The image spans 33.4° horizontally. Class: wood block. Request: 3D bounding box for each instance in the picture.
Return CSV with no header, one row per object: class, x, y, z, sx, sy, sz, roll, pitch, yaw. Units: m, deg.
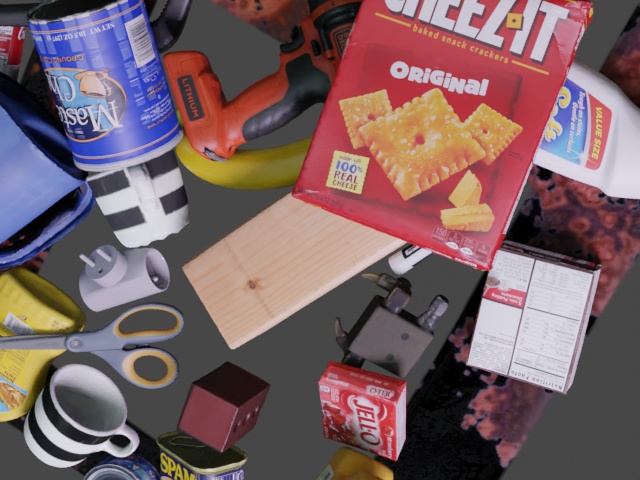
wood block,-0.007,0.001,0.942,0.206,0.090,0.091,-33,86,22

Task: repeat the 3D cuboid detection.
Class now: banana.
banana,-0.057,-0.079,0.978,0.198,0.037,0.070,7,101,20

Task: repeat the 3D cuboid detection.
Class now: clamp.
clamp,-0.191,-0.191,1.003,0.210,0.036,0.164,-27,112,13

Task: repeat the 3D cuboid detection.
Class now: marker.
marker,0.113,-0.007,0.932,0.121,0.020,0.020,-34,85,22

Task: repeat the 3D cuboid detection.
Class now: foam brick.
foam brick,-0.090,0.157,1.004,0.051,0.078,0.053,24,107,15

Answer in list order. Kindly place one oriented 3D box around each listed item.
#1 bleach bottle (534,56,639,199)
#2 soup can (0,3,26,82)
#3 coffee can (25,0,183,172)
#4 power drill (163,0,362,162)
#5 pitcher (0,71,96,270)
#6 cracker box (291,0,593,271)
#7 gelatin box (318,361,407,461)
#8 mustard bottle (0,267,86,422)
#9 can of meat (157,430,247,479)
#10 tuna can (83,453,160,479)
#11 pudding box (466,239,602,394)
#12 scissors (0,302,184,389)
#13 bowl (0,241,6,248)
bleach bottle,0.194,-0.110,0.865,0.251,0.068,0.103,26,104,13
soup can,-0.329,-0.182,1.052,0.069,0.068,0.102,18,104,18
coffee can,-0.189,-0.145,0.947,0.103,0.102,0.140,-3,118,21
power drill,-0.039,-0.162,0.934,0.188,0.057,0.184,-20,79,16
pitcher,-0.343,-0.030,1.013,0.243,0.145,0.149,-39,89,7
cracker box,0.093,-0.103,0.817,0.164,0.072,0.214,21,95,10
gelatin box,0.039,0.153,0.956,0.073,0.030,0.089,15,138,18
mustard bottle,-0.324,0.128,1.099,0.096,0.058,0.192,35,108,4
can of meat,-0.113,0.237,1.020,0.102,0.057,0.084,16,110,53
tuna can,-0.201,0.262,1.085,0.086,0.033,0.086,3,99,21
pudding box,0.181,0.065,0.907,0.090,0.039,0.113,15,105,18
scissors,-0.226,0.116,1.050,0.202,0.016,0.096,-16,103,2
bowl,-0.406,-0.029,1.111,0.162,0.055,0.162,3,98,20
